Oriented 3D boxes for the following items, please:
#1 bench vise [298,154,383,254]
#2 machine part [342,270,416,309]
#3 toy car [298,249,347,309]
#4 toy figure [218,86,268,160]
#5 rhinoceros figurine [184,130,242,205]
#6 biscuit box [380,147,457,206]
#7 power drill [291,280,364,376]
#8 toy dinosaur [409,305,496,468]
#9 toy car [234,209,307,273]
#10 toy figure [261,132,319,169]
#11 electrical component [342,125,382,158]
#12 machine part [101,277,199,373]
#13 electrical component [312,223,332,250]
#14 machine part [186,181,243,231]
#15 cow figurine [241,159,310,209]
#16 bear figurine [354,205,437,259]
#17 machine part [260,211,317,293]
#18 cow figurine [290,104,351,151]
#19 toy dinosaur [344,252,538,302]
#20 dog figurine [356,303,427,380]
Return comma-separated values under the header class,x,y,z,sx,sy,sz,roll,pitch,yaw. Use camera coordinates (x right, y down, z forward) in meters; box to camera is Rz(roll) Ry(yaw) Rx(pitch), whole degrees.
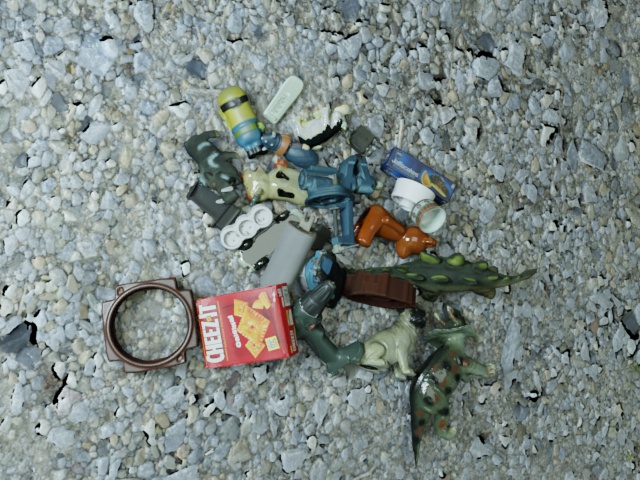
class,x,y,z,sx,sy,sz,roll,pitch,yaw
bench vise,0.055,-0.084,1.290,0.223,0.129,0.240,5,75,-35
machine part,0.146,0.124,1.310,0.179,0.179,0.056,15,73,-12
toy car,-0.003,0.093,1.307,0.103,0.161,0.109,4,55,27
toy figure,-0.187,-0.291,1.321,0.082,0.089,0.180,-22,87,-22
rhinoceros figurine,-0.249,-0.172,1.278,0.112,0.073,0.190,-30,83,-39
biscuit box,0.261,-0.168,1.431,0.202,0.059,0.063,30,77,-9
power drill,0.008,0.218,1.269,0.232,0.086,0.207,-39,115,23
toy dinosaur,0.292,0.350,1.332,0.192,0.131,0.405,38,74,-13
toy car,-0.118,0.001,1.320,0.202,0.056,0.073,-39,87,-12
toy figure,-0.077,-0.222,1.323,0.154,0.058,0.064,26,99,-24
electrical component,0.109,-0.259,1.413,0.102,0.045,0.078,44,77,-6
machine part,-0.383,0.191,1.218,0.201,0.087,0.201,-7,85,-16
electrical component,-0.003,-0.004,1.350,0.094,0.021,0.063,41,75,-35
machine part,-0.262,-0.082,1.305,0.139,0.039,0.084,41,81,-8
cow figurine,-0.100,-0.131,1.329,0.195,0.085,0.127,17,76,-14
bear figurine,0.184,-0.001,1.367,0.196,0.120,0.132,34,81,-14
machine part,-0.075,0.044,1.265,0.079,0.079,0.243,23,105,-10
cow figurine,0.011,-0.289,1.380,0.167,0.068,0.098,-20,94,-12
toy dinosaur,0.290,0.085,1.340,0.472,0.198,0.105,-4,71,18
dog figurine,0.175,0.238,1.354,0.172,0.121,0.190,18,65,-14
